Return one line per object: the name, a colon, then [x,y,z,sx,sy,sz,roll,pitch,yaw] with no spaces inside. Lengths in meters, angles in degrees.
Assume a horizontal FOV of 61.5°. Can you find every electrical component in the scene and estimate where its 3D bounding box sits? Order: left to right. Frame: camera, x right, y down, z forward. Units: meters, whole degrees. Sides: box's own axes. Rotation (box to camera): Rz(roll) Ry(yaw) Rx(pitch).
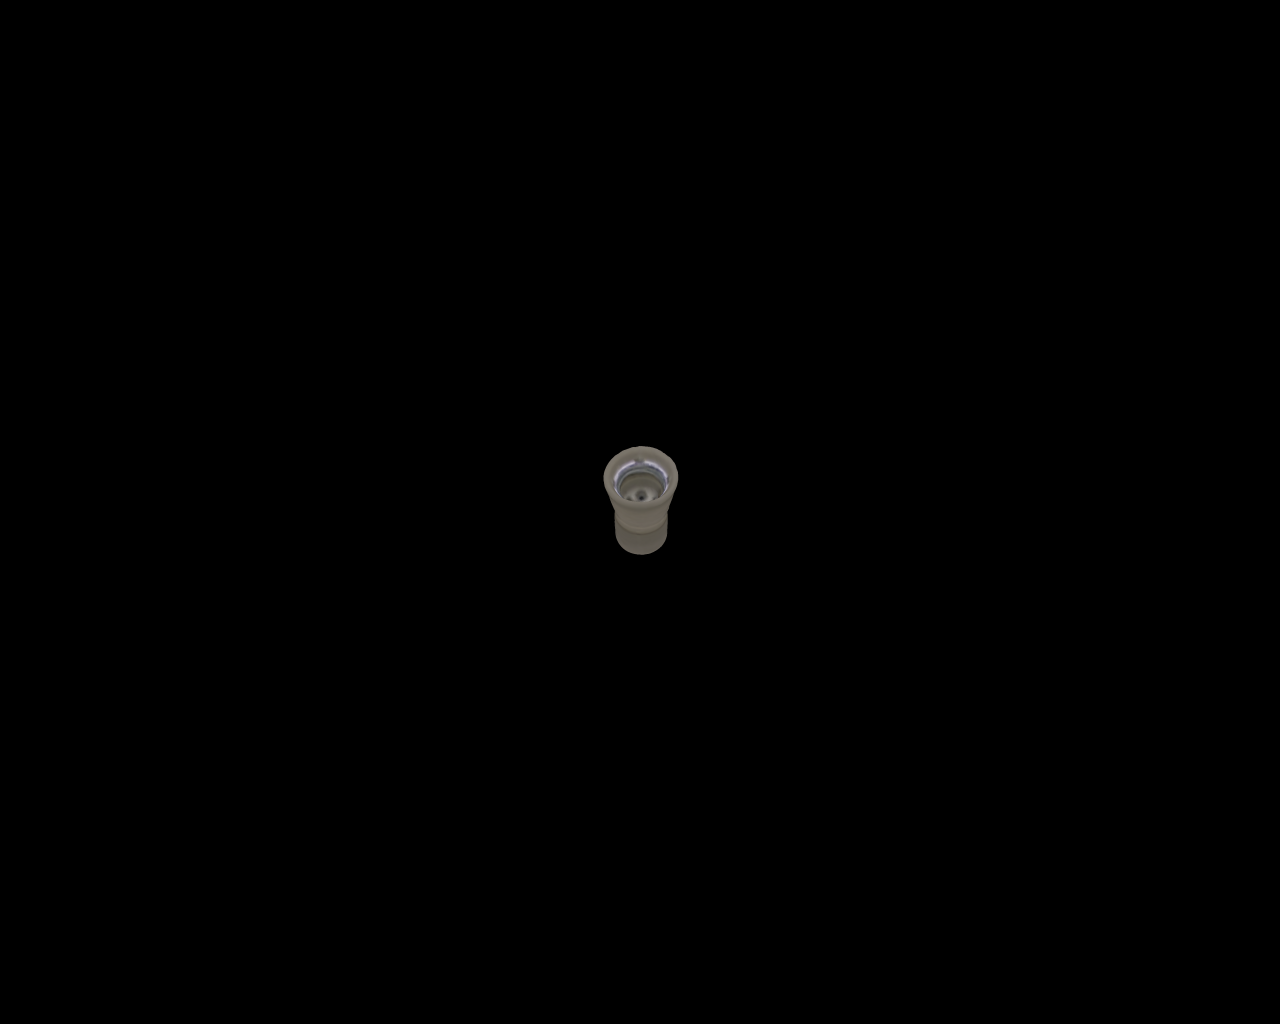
electrical component: [0.001,-0.003,0.650,0.044,0.044,0.065,0,-37,0]
